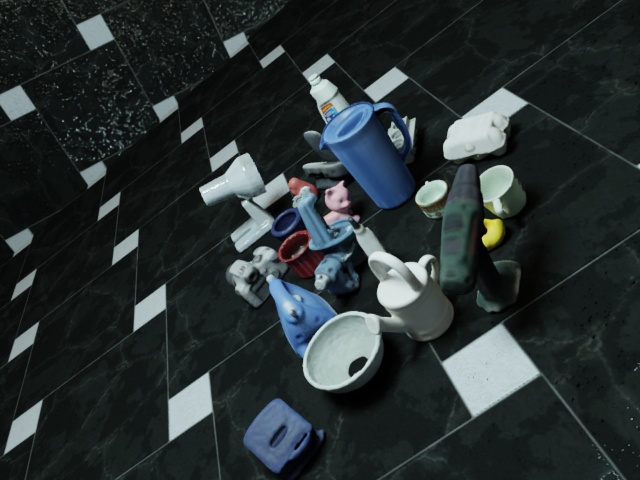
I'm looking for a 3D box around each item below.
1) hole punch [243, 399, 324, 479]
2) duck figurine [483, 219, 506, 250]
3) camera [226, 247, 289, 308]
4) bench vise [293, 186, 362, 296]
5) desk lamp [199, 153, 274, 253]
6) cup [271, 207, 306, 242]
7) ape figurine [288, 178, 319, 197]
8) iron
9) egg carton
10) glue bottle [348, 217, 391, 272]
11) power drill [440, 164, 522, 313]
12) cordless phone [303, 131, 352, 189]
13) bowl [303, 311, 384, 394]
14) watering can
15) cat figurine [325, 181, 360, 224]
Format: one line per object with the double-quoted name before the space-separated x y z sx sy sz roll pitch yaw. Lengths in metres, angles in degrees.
"hole punch" -0.065 0.354 1.023 0.109 0.091 0.100 -51 35 -15
"duck figurine" 0.296 -0.025 1.102 0.104 0.086 0.077 -17 41 32
"camera" -0.176 0.079 1.438 0.136 0.101 0.143 14 61 51
"bench vise" 0.021 -0.001 1.225 0.121 0.220 0.207 -28 36 19
"desk lamp" -0.217 -0.108 1.590 0.203 0.214 0.117 -40 34 2
"cup" -0.054 -0.029 1.445 0.118 0.095 0.091 -50 35 -14
"ape figurine" -0.053 -0.135 1.568 0.076 0.092 0.078 -23 38 25
"iron" -0.061 0.137 1.221 0.118 0.142 0.257 -43 34 -2
"egg carton" 0.353 -0.229 1.293 0.149 0.070 0.107 -9 45 39
"glue bottle" 0.105 0.010 1.172 0.037 0.174 0.078 -35 34 9
"power drill" 0.268 0.014 0.973 0.075 0.209 0.230 -11 44 37
"cordless phone" 0.001 -0.226 1.534 0.147 0.186 0.094 2 53 46
"bowl" 0.056 0.221 1.070 0.167 0.075 0.167 -26 36 21
"watering can" 0.149 0.095 1.012 0.100 0.195 0.173 -8 45 39
"cat figurine" 0.034 -0.077 1.392 0.128 0.118 0.067 -43 34 -3
